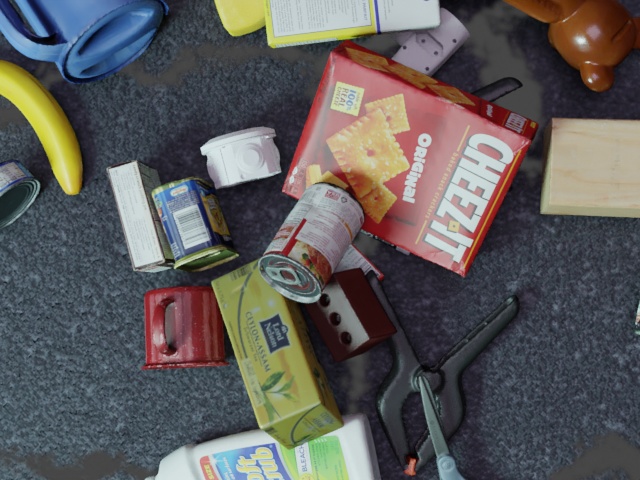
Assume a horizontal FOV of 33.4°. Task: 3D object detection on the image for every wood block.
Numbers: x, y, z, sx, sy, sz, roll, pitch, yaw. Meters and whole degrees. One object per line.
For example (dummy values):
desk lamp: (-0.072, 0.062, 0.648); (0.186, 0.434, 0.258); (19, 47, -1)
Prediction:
wood block: (0.331, -0.070, 1.068); (0.206, 0.091, 0.090); (3, 87, 7)

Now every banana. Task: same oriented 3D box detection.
banana: (-0.318, -0.138, 1.174); (0.198, 0.037, 0.070); (43, 110, 8)

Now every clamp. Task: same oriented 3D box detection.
clamp: (0.128, -0.105, 1.119); (0.171, 0.039, 0.120); (-3, 89, 14)
clamp: (0.101, 0.136, 1.106); (0.164, 0.036, 0.210); (17, 93, -3)

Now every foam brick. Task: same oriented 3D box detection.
foam brick: (0.028, 0.075, 1.071); (0.053, 0.051, 0.078); (-39, 74, 32)

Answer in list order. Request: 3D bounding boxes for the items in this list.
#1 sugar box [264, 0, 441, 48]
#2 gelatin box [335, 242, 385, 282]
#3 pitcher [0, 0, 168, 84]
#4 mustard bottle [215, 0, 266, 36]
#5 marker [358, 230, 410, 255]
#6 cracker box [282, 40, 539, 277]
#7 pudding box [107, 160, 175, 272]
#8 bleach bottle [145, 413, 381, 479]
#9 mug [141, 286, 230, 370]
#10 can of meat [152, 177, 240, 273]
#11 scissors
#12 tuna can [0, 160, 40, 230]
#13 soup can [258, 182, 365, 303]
sugar box: (0.031, -0.252, 1.083); (0.176, 0.048, 0.093); (-6, 96, 2)
gelatin box: (0.013, 0.033, 1.130); (0.073, 0.030, 0.089); (-45, 86, 3)
pitcher: (-0.287, -0.293, 1.125); (0.145, 0.149, 0.243); (-38, 81, 3)
mustard bottle: (-0.022, -0.291, 1.135); (0.191, 0.058, 0.096); (-17, 87, 5)
marker: (0.044, -0.018, 1.134); (0.121, 0.020, 0.020); (25, 90, 7)
cracker box: (0.086, -0.082, 1.076); (0.214, 0.072, 0.164); (26, 117, 7)
pudding box: (-0.184, -0.024, 1.125); (0.039, 0.090, 0.113); (-18, 86, 4)
bleach bottle: (-0.066, 0.251, 1.114); (0.251, 0.068, 0.102); (-12, 83, 8)
mug: (-0.145, 0.091, 1.105); (0.093, 0.117, 0.081); (-6, 82, 18)
can of meat: (-0.130, -0.016, 1.113); (0.057, 0.102, 0.084); (-21, 83, 5)
scissors: (0.149, 0.235, 1.094); (0.096, 0.016, 0.202); (-1, 100, -1)
tuna can: (-0.345, -0.046, 1.146); (0.086, 0.086, 0.034); (-45, 82, 3)
soup can: (-0.007, 0.001, 1.040); (0.068, 0.068, 0.102); (28, 58, 7)
